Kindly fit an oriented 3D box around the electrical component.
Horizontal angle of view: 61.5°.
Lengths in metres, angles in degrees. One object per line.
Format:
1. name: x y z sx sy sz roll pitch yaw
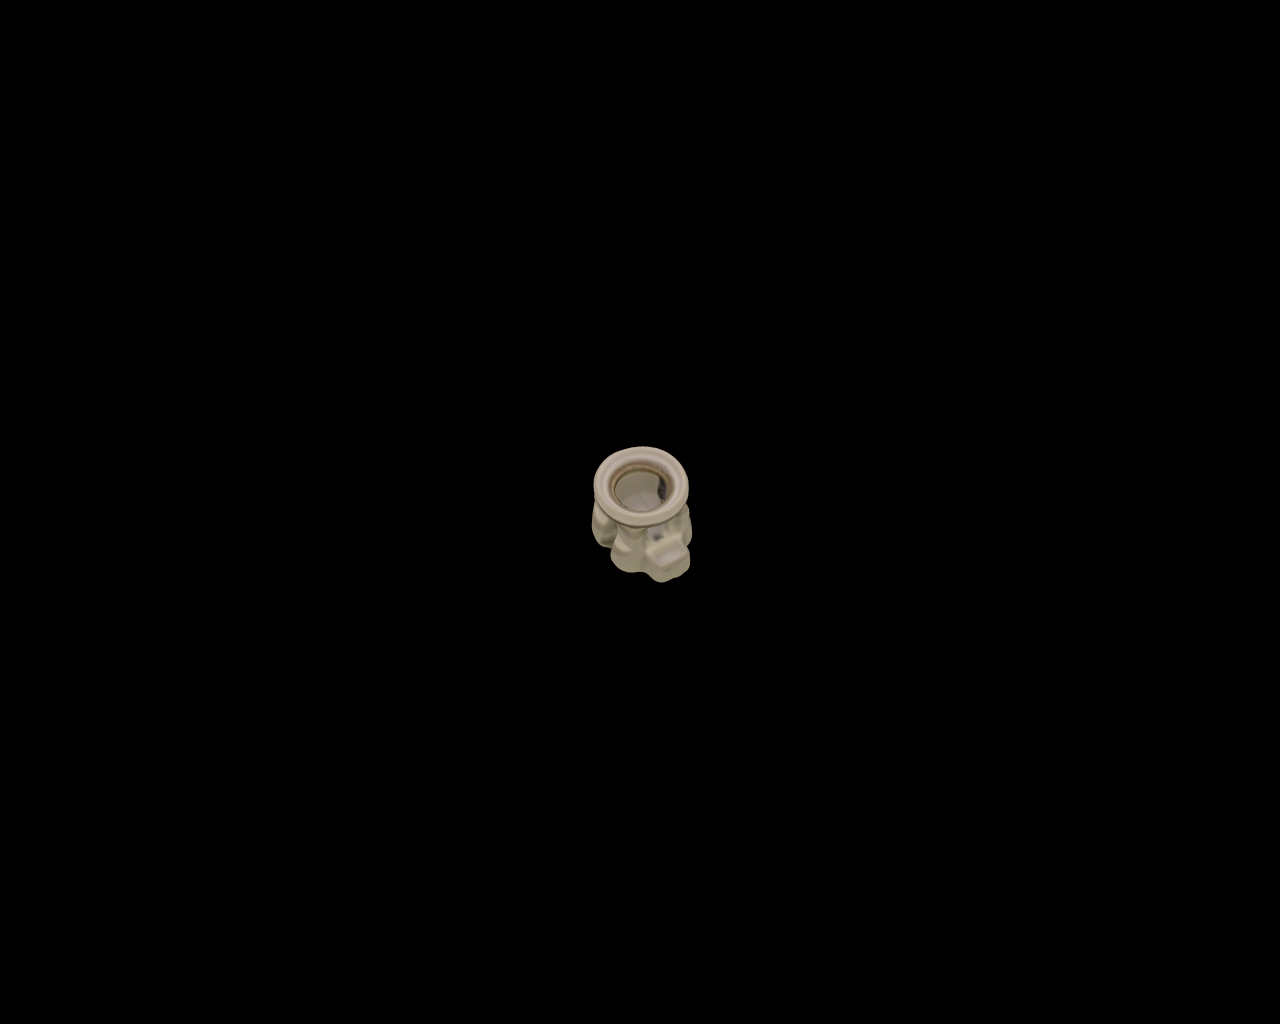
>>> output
1. electrical component: 0.001 -0.003 0.650 0.058 0.078 0.056 -27 -32 -18
